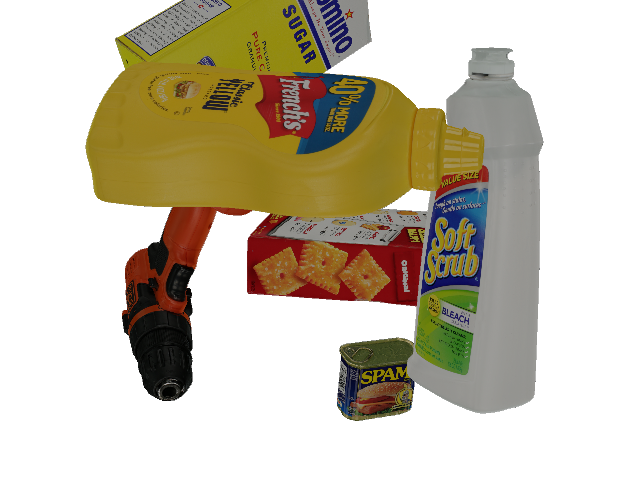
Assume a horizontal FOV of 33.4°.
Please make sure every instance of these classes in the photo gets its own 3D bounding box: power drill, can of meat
[{"bbox_3d":[-0.108,0.015,0.874,0.057,0.188,0.184,17,26,-26],"label":"power drill"},{"bbox_3d":[0.072,0.178,1.363,0.102,0.084,0.057,-5,26,-21],"label":"can of meat"}]

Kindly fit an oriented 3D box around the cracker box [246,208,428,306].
[{"bbox_3d":[0.041,0.014,1.149,0.214,0.072,0.164,5,15,8],"label":"cracker box"}]

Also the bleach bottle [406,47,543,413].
[{"bbox_3d":[0.112,-0.010,0.762,0.068,0.251,0.103,-9,17,-29],"label":"bleach bottle"}]

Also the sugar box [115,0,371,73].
[{"bbox_3d":[-0.045,-0.135,0.721,0.176,0.093,0.048,-35,53,-18],"label":"sugar box"}]

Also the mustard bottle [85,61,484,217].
[{"bbox_3d":[-0.014,-0.051,0.542,0.192,0.058,0.096,5,36,12],"label":"mustard bottle"}]
